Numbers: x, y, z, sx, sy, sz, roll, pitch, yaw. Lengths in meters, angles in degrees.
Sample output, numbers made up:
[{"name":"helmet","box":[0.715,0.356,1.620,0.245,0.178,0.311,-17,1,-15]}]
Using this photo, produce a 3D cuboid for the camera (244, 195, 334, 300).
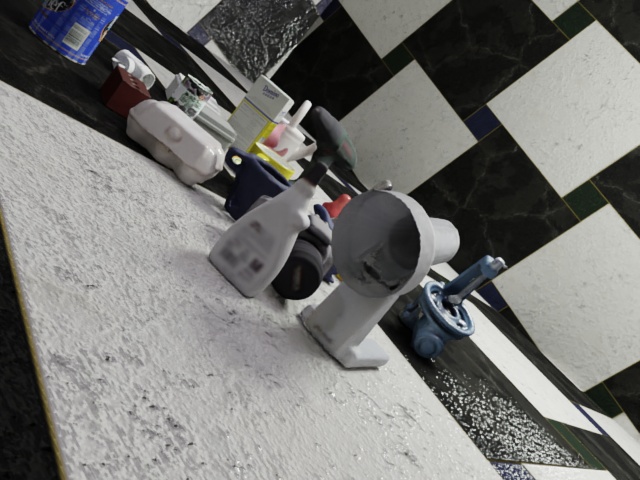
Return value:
[{"name":"camera","box":[-0.039,0.011,0.759,0.143,0.100,0.136,38,11,-14]}]

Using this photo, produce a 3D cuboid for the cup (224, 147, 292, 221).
[{"name":"cup","box":[-0.112,-0.077,0.871,0.118,0.095,0.091,36,12,-27]}]

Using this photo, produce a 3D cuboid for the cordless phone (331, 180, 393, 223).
[{"name":"cordless phone","box":[0.086,-0.050,1.202,0.094,0.185,0.147,37,11,-19]}]

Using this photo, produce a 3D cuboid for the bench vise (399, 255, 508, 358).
[{"name":"bench vise","box":[0.237,0.096,1.057,0.122,0.219,0.207,37,12,-22]}]

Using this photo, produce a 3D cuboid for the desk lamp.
[{"name":"desk lamp","box":[0.074,0.047,0.708,0.117,0.213,0.204,47,12,27]}]

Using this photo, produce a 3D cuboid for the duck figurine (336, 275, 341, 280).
[{"name":"duck figurine","box":[0.089,0.057,1.056,0.105,0.086,0.077,40,11,-6]}]

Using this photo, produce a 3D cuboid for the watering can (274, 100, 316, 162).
[{"name":"watering can","box":[-0.081,-0.279,1.495,0.173,0.194,0.100,35,13,-31]}]

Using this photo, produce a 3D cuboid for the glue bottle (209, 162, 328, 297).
[{"name":"glue bottle","box":[-0.049,-0.020,0.656,0.078,0.173,0.037,44,11,13]}]

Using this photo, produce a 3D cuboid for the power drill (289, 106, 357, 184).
[{"name":"power drill","box":[-0.008,-0.195,1.381,0.075,0.208,0.230,48,13,31]}]

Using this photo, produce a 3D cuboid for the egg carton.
[{"name":"egg carton","box":[-0.215,-0.148,0.861,0.150,0.069,0.107,40,11,-5]}]

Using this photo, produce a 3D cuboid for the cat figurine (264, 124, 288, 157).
[{"name":"cat figurine","box":[-0.121,-0.228,1.362,0.067,0.117,0.127,27,18,-52]}]

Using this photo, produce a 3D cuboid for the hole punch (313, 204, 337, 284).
[{"name":"hole punch","box":[0.009,0.003,0.977,0.101,0.091,0.108,36,12,-24]}]

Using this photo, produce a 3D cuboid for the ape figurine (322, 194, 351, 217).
[{"name":"ape figurine","box":[0.042,-0.069,1.369,0.077,0.092,0.076,43,11,11]}]
